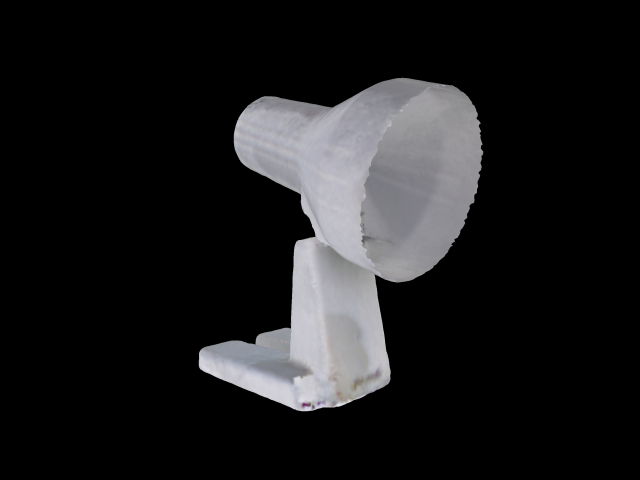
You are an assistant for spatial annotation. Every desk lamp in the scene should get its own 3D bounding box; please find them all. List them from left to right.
[{"bbox_3d":[0.004,0.001,0.400,0.202,0.213,0.118,4,6,44],"label":"desk lamp"}]
